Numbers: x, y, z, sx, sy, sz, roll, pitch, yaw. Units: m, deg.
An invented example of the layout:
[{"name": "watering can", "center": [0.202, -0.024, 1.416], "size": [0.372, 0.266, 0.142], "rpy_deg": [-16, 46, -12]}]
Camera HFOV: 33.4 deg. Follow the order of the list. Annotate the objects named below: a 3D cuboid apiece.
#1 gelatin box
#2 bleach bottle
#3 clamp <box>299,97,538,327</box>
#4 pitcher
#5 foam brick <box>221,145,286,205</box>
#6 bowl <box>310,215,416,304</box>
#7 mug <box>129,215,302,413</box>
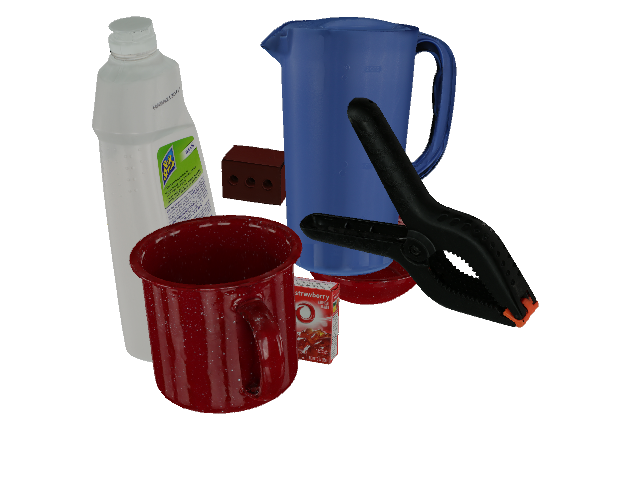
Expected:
[{"name": "gelatin box", "center": [-0.028, 0.072, 0.998], "size": [0.089, 0.073, 0.030], "rpy_deg": [7, 17, 17]}, {"name": "bleach bottle", "center": [-0.114, -0.038, 0.762], "size": [0.068, 0.251, 0.102], "rpy_deg": [7, 33, 17]}, {"name": "clamp", "center": [0.081, -0.010, 0.833], "size": [0.210, 0.165, 0.036], "rpy_deg": [33, 53, 16]}, {"name": "pitcher", "center": [0.035, -0.094, 1.041], "size": [0.149, 0.243, 0.144], "rpy_deg": [12, 19, 34]}, {"name": "foam brick", "center": [-0.079, -0.081, 1.319], "size": [0.078, 0.053, 0.051], "rpy_deg": [8, 29, 13]}, {"name": "bowl", "center": [0.051, 0.024, 1.194], "size": [0.162, 0.055, 0.162], "rpy_deg": [1, 31, -1]}, {"name": "mug", "center": [-0.048, 0.045, 0.578], "size": [0.093, 0.081, 0.117], "rpy_deg": [-15, 27, -26]}]
